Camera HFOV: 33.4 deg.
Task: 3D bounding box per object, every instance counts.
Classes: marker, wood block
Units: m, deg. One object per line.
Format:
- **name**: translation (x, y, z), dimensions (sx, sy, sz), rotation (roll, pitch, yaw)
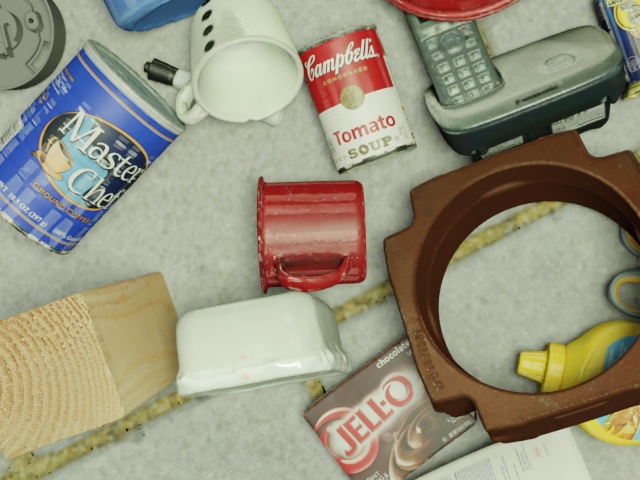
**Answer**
- **marker**: translation (-0.088, -0.122, 0.876), dimensions (0.121, 0.020, 0.020), rotation (21, 94, 5)
- **wood block**: translation (-0.171, 0.085, 0.798), dimensions (0.091, 0.206, 0.090), rotation (-20, 90, 6)

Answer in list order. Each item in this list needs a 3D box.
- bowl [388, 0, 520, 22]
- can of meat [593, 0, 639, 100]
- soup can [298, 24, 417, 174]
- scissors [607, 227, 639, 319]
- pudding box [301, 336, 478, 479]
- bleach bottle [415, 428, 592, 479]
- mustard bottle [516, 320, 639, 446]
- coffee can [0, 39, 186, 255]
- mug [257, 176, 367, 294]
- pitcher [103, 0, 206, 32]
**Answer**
- **bowl**: translation (0.104, -0.250, 0.807), dimensions (0.162, 0.055, 0.162), rotation (-5, 71, 13)
- **can of meat**: translation (0.270, -0.165, 0.817), dimensions (0.102, 0.057, 0.084), rotation (-19, 87, 6)
- **soup can**: translation (0.029, -0.110, 0.840), dimensions (0.068, 0.068, 0.102), rotation (-19, 91, 6)
- **scissors**: translation (0.321, 0.016, 0.836), dimensions (0.201, 0.016, 0.096), rotation (-7, 77, -4)
- **pudding box**: translation (0.056, 0.141, 0.859), dimensions (0.113, 0.039, 0.090), rotation (-38, 87, 6)
- **bleach bottle**: translation (0.087, 0.223, 0.826), dimensions (0.251, 0.102, 0.068), rotation (-20, 132, 6)
- **mustard bottle**: translation (0.249, 0.113, 0.827), dimensions (0.191, 0.058, 0.096), rotation (11, 92, 6)
- **coffee can**: translation (-0.191, -0.073, 0.847), dimensions (0.103, 0.102, 0.140), rotation (45, 96, 3)
- **mug**: translation (-0.005, 0.001, 0.827), dimensions (0.081, 0.117, 0.093), rotation (-2, 121, 1)
- **pitcher**: translation (-0.147, -0.296, 0.831), dimensions (0.149, 0.144, 0.243), rotation (-23, 93, 19)
